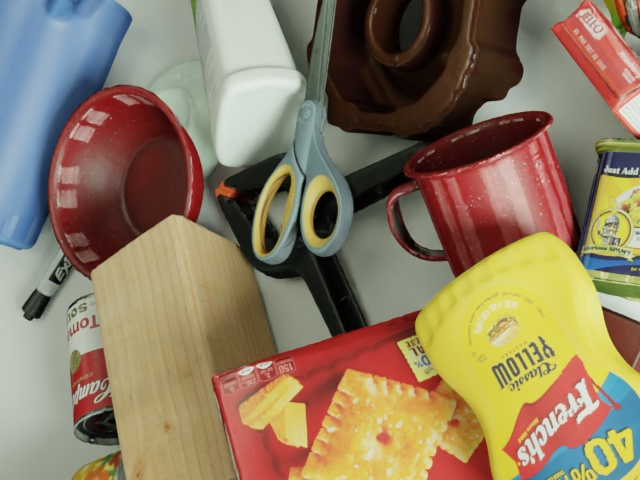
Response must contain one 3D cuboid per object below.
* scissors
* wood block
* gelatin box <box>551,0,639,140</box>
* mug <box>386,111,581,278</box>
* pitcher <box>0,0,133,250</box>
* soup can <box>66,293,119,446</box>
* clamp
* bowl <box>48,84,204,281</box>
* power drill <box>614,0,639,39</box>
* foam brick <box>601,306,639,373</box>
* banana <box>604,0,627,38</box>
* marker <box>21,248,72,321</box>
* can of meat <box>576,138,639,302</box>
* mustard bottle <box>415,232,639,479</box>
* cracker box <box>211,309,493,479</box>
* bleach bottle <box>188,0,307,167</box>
[{"bbox_3d":[0.004,-0.075,0.733,0.096,0.016,0.202,23,96,44],"label":"scissors"},{"bbox_3d":[-0.086,0.098,0.753,0.090,0.090,0.206,-33,54,22],"label":"wood block"},{"bbox_3d":[0.182,-0.092,0.629,0.030,0.089,0.073,-38,52,19],"label":"gelatin box"},{"bbox_3d":[0.097,-0.019,0.647,0.117,0.081,0.093,-16,17,23],"label":"mug"},{"bbox_3d":[-0.274,-0.119,0.977,0.145,0.149,0.243,17,85,25],"label":"pitcher"},{"bbox_3d":[-0.159,0.098,0.824,0.069,0.068,0.102,-29,56,25],"label":"soup can"},{"bbox_3d":[-0.005,0.001,0.762,0.210,0.036,0.164,15,93,46],"label":"clamp"},{"bbox_3d":[-0.147,-0.042,0.867,0.162,0.055,0.162,-1,88,35],"label":"bowl"},{"bbox_3d":[0.271,-0.180,0.604,0.188,0.057,0.184,8,71,30],"label":"power drill"},{"bbox_3d":[0.155,0.064,0.607,0.078,0.052,0.051,25,88,41],"label":"foam brick"},{"bbox_3d":[0.158,-0.213,0.703,0.198,0.069,0.037,53,140,20],"label":"banana"},{"bbox_3d":[-0.226,0.019,0.941,0.020,0.020,0.121,37,95,41],"label":"marker"},{"bbox_3d":[0.199,-0.008,0.602,0.102,0.057,0.084,7,78,40],"label":"can of meat"},{"bbox_3d":[0.127,0.096,0.543,0.096,0.058,0.192,-36,58,16],"label":"mustard bottle"},{"bbox_3d":[0.044,0.152,0.595,0.164,0.072,0.214,-16,55,-7],"label":"cracker box"},{"bbox_3d":[-0.073,-0.183,0.862,0.103,0.068,0.251,107,152,-52],"label":"bleach bottle"}]
